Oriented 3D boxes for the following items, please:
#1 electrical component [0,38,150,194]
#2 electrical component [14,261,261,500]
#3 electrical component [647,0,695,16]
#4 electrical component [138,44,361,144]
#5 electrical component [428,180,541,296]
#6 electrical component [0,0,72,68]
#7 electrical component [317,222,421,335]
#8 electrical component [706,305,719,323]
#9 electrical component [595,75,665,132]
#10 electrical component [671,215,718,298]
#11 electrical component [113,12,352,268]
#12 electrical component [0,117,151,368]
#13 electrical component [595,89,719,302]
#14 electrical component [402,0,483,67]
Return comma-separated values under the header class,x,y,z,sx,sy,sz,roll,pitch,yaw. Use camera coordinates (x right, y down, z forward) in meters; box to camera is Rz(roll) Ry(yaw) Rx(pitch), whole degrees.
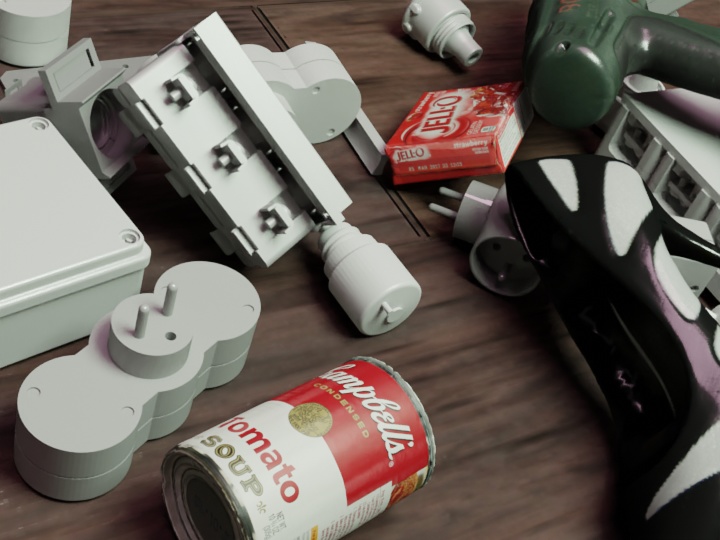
class,x,y,z,sx,sy,sz,roll,pitch,yaw
electrical component,-0.157,-0.080,0.585,0.064,0.081,0.042,3,35,24
electrical component,-0.096,0.036,0.488,0.052,0.073,0.138,34,44,14
electrical component,0.236,-0.213,0.882,0.075,0.083,0.047,45,31,-32
electrical component,-0.061,-0.094,0.652,0.138,0.052,0.073,-8,50,-28
electrical component,0.081,-0.030,0.649,0.079,0.043,0.077,21,43,12
electrical component,-0.218,-0.199,0.682,0.052,0.073,0.138,-6,48,-26
electrical component,0.000,0.000,0.588,0.040,0.040,0.078,-16,54,-33
electrical component,0.217,0.044,0.614,0.079,0.043,0.077,32,45,-6
electrical component,0.200,-0.126,0.779,0.043,0.062,0.043,11,43,-11
electrical component,0.169,0.005,0.643,0.083,0.047,0.075,10,44,-12
electrical component,-0.070,-0.064,0.571,0.063,0.079,0.121,-41,107,-18
electrical component,-0.177,-0.013,0.520,0.109,0.056,0.108,-22,57,-37
electrical component,0.238,-0.050,0.717,0.089,0.061,0.150,-10,51,-30
electrical component,0.065,-0.177,0.794,0.048,0.048,0.062,-23,65,-37
